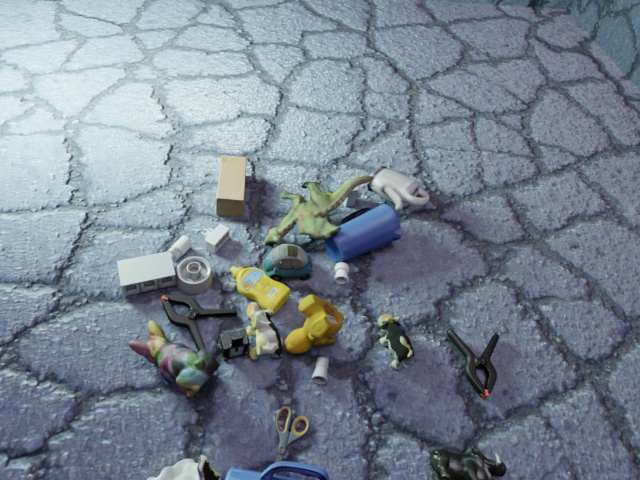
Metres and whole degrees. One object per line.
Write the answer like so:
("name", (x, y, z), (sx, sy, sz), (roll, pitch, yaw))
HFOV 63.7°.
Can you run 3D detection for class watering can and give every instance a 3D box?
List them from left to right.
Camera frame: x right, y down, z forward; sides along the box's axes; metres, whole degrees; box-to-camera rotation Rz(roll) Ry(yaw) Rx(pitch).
("watering can", (0.262, -0.177, 1.815), (0.226, 0.102, 0.350), (29, 22, 21))

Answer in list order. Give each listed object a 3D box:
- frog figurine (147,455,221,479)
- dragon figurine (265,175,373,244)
("frog figurine", (-0.307, 0.567, 1.153), (0.158, 0.121, 0.140), (-24, 61, 15))
("dragon figurine", (0.005, -0.085, 1.686), (0.410, 0.119, 0.248), (-19, 46, 3))
